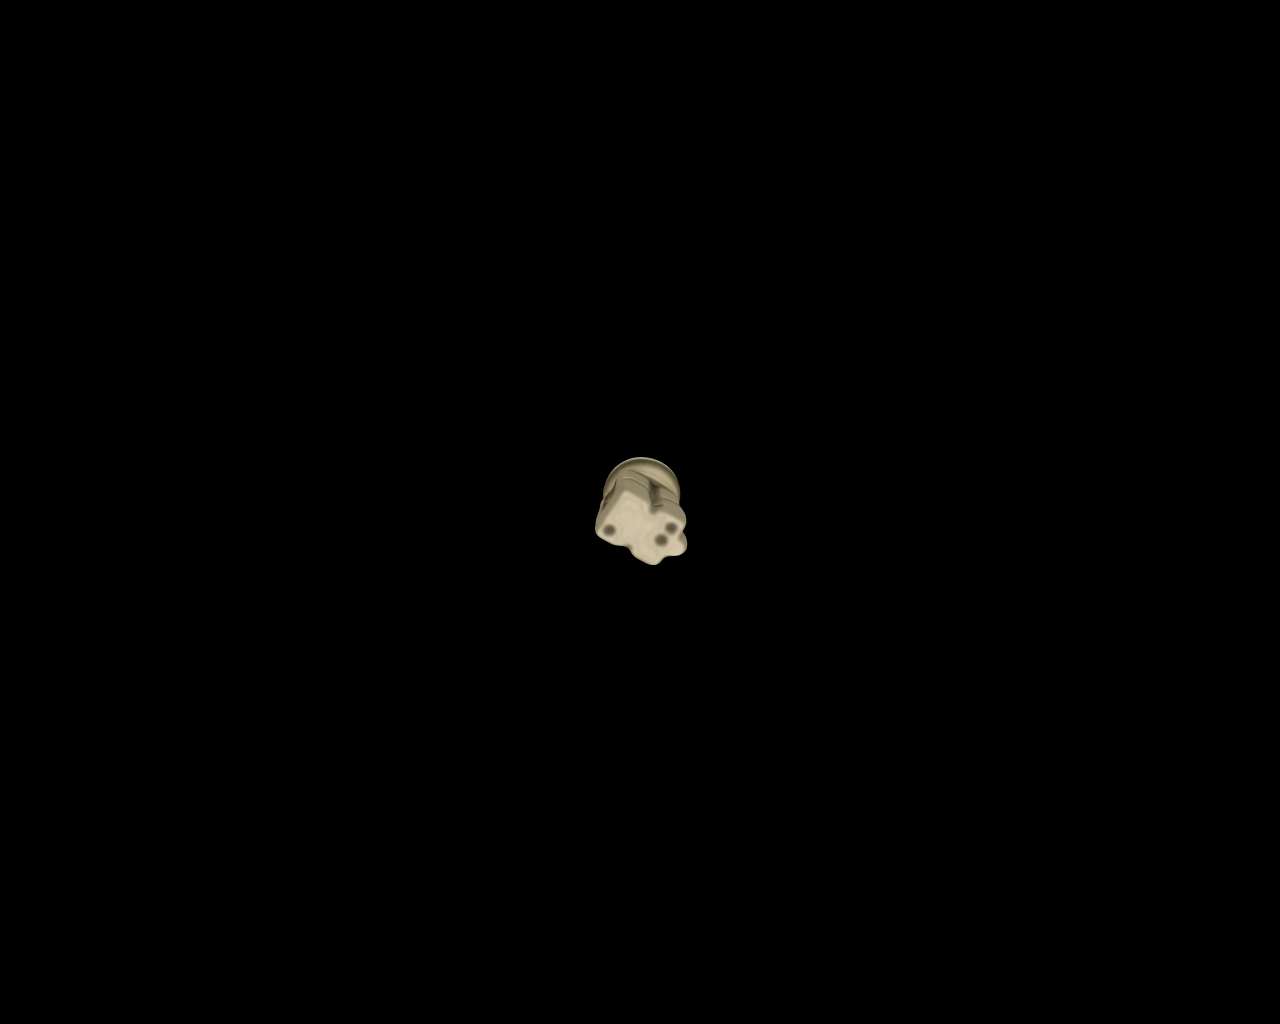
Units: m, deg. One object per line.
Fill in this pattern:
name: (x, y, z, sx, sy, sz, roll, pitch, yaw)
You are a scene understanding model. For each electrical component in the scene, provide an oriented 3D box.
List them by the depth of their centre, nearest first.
electrical component: (0.001, -0.003, 0.650, 0.066, 0.048, 0.055, 30, 23, -14)
